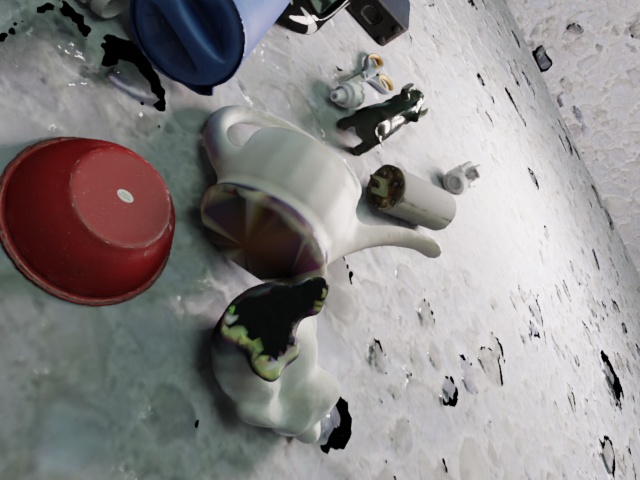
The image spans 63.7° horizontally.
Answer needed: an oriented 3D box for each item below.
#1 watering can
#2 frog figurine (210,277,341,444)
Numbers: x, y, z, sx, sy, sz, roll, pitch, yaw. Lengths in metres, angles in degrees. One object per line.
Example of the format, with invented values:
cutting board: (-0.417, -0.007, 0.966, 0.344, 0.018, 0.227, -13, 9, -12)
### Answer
watering can: (0.002, -0.031, 0.611, 0.346, 0.102, 0.229, 35, 42, -8)
frog figurine: (-0.041, 0.126, 0.522, 0.141, 0.122, 0.155, -82, 169, -48)
